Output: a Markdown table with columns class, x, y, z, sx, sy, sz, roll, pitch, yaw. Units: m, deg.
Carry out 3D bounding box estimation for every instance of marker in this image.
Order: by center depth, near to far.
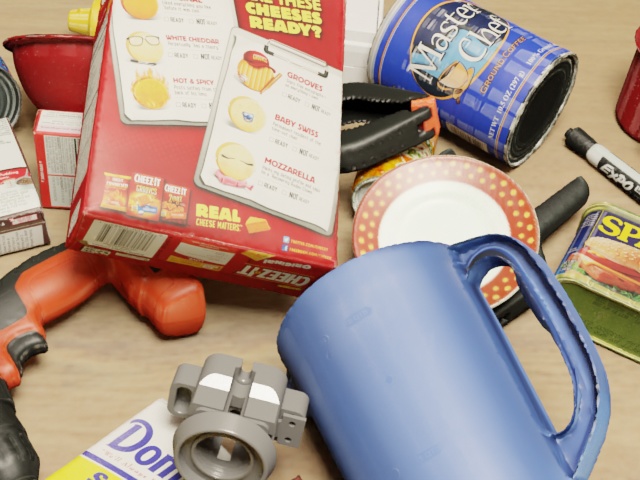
| class | x | y | z | sx | sy | sz | roll | pitch | yaw |
| --- | --- | --- | --- | --- | --- | --- | --- | --- | --- |
| marker | 0.246 | -0.054 | 0.869 | 0.020 | 0.020 | 0.121 | -26 | 54 | -28 |

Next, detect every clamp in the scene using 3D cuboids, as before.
| class | x | y | z | sx | sy | sz | roll | pitch | yaw |
| --- | --- | --- | --- | --- | --- | --- | --- | --- | --- |
| clamp | 0.141 | 0.001 | 0.788 | 0.120 | 0.039 | 0.171 | 2 | 51 | 7 |
| clamp | -0.016 | -0.088 | 0.813 | 0.210 | 0.036 | 0.164 | -10 | 40 | 7 |

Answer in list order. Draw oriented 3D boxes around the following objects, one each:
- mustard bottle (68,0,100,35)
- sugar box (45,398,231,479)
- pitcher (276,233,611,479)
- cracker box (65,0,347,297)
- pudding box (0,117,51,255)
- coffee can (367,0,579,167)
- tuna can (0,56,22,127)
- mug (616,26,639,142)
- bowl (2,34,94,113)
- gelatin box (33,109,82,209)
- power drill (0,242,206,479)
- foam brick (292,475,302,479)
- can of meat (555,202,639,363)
| class | x | y | z | sx | sy | sz | roll | pitch | yaw |
| --- | --- | --- | --- | --- | --- | --- | --- | --- | --- |
| mustard bottle | -0.119 | -0.179 | 0.915 | 0.191 | 0.058 | 0.096 | 5 | 38 | -2 |
| sugar box | -0.122 | 0.169 | 0.588 | 0.093 | 0.048 | 0.176 | 36 | 53 | 25 |
| pitcher | 0.084 | 0.121 | 0.597 | 0.144 | 0.149 | 0.243 | -13 | 52 | -20 |
| cracker box | -0.071 | -0.082 | 0.703 | 0.164 | 0.072 | 0.213 | 12 | 63 | -21 |
| pudding box | -0.255 | -0.035 | 0.774 | 0.090 | 0.039 | 0.114 | -16 | 48 | -20 |
| coffee can | 0.124 | -0.138 | 0.876 | 0.140 | 0.103 | 0.102 | 33 | 51 | 22 |
| tuna can | -0.273 | -0.108 | 0.808 | 0.086 | 0.086 | 0.034 | -18 | 49 | -23 |
| mug | 0.297 | -0.123 | 0.898 | 0.093 | 0.081 | 0.117 | 20 | 47 | 12 |
| bowl | -0.162 | -0.115 | 0.817 | 0.162 | 0.162 | 0.055 | 5 | 91 | 0 |
| gelatin box | -0.161 | -0.057 | 0.781 | 0.089 | 0.073 | 0.030 | 3 | 45 | -4 |
| power drill | -0.170 | 0.060 | 0.679 | 0.187 | 0.057 | 0.185 | -25 | 58 | -29 |
| foam brick | -0.026 | 0.180 | 0.586 | 0.078 | 0.053 | 0.051 | -29 | 56 | -32 |
| can of meat | 0.219 | 0.032 | 0.758 | 0.102 | 0.057 | 0.083 | 25 | 51 | 16 |
